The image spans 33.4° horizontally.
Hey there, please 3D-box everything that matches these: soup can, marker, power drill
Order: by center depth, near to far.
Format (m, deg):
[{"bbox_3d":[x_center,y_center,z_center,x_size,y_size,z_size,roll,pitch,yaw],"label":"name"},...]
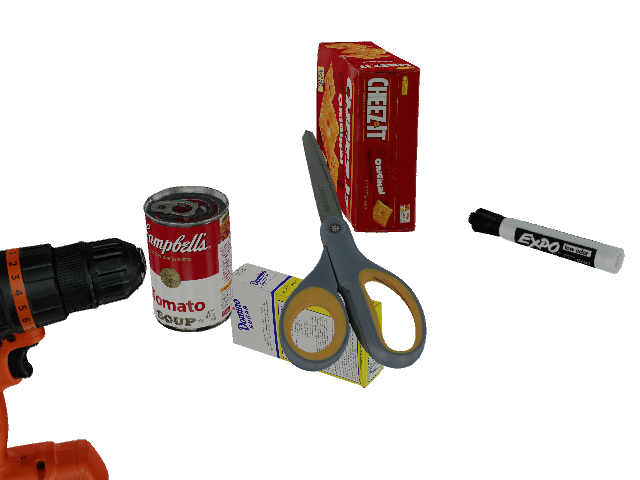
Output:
[{"bbox_3d":[-0.193,0.092,0.696,0.184,0.188,0.057,-11,26,-8],"label":"power drill"},{"bbox_3d":[0.165,-0.001,0.793,0.121,0.020,0.020,19,11,33],"label":"marker"},{"bbox_3d":[-0.107,0.015,0.873,0.068,0.102,0.068,0,29,0],"label":"soup can"}]

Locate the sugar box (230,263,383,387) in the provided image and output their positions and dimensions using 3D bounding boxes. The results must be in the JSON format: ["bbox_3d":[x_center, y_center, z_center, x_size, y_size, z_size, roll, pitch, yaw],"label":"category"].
[{"bbox_3d":[-0.018,0.090,1.166,0.176,0.093,0.048,18,37,30],"label":"sugar box"}]

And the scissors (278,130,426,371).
[{"bbox_3d":[-0.005,0.008,0.677,0.096,0.202,0.016,-22,-38,-15],"label":"scissors"}]

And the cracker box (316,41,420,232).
[{"bbox_3d":[0.045,-0.116,1.127,0.072,0.164,0.214,-3,18,-8],"label":"cracker box"}]
